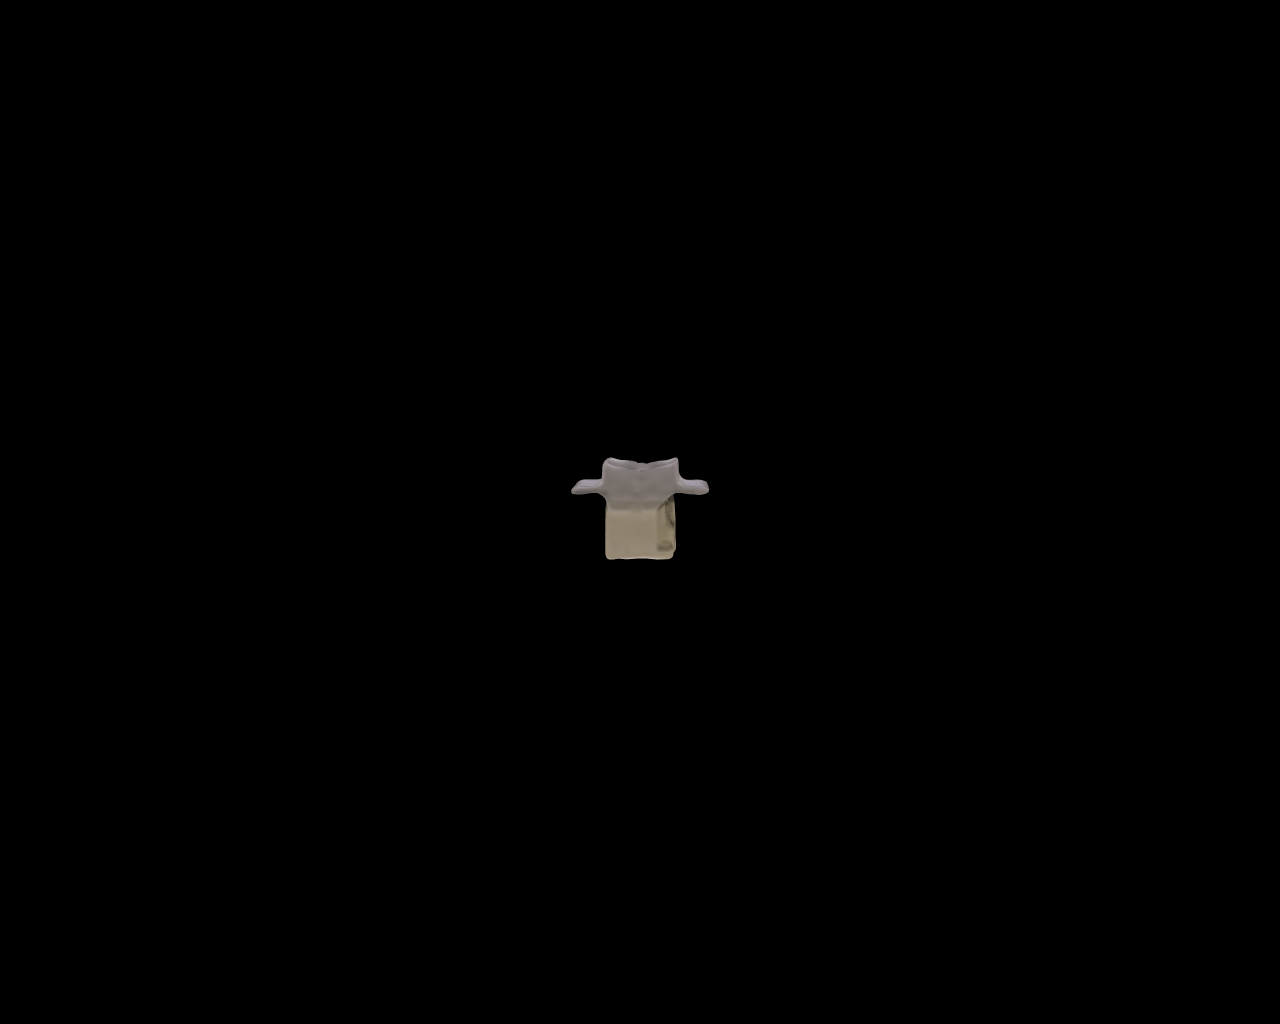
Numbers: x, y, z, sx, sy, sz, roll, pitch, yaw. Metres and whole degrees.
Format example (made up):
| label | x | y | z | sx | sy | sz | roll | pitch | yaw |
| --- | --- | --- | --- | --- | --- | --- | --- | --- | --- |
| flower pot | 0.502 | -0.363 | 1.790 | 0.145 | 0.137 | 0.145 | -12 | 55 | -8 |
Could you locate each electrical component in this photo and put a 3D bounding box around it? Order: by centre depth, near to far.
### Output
| label | x | y | z | sx | sy | sz | roll | pitch | yaw |
| --- | --- | --- | --- | --- | --- | --- | --- | --- | --- |
| electrical component | 0.001 | -0.003 | 0.650 | 0.081 | 0.063 | 0.042 | 1 | 8 | 5 |
